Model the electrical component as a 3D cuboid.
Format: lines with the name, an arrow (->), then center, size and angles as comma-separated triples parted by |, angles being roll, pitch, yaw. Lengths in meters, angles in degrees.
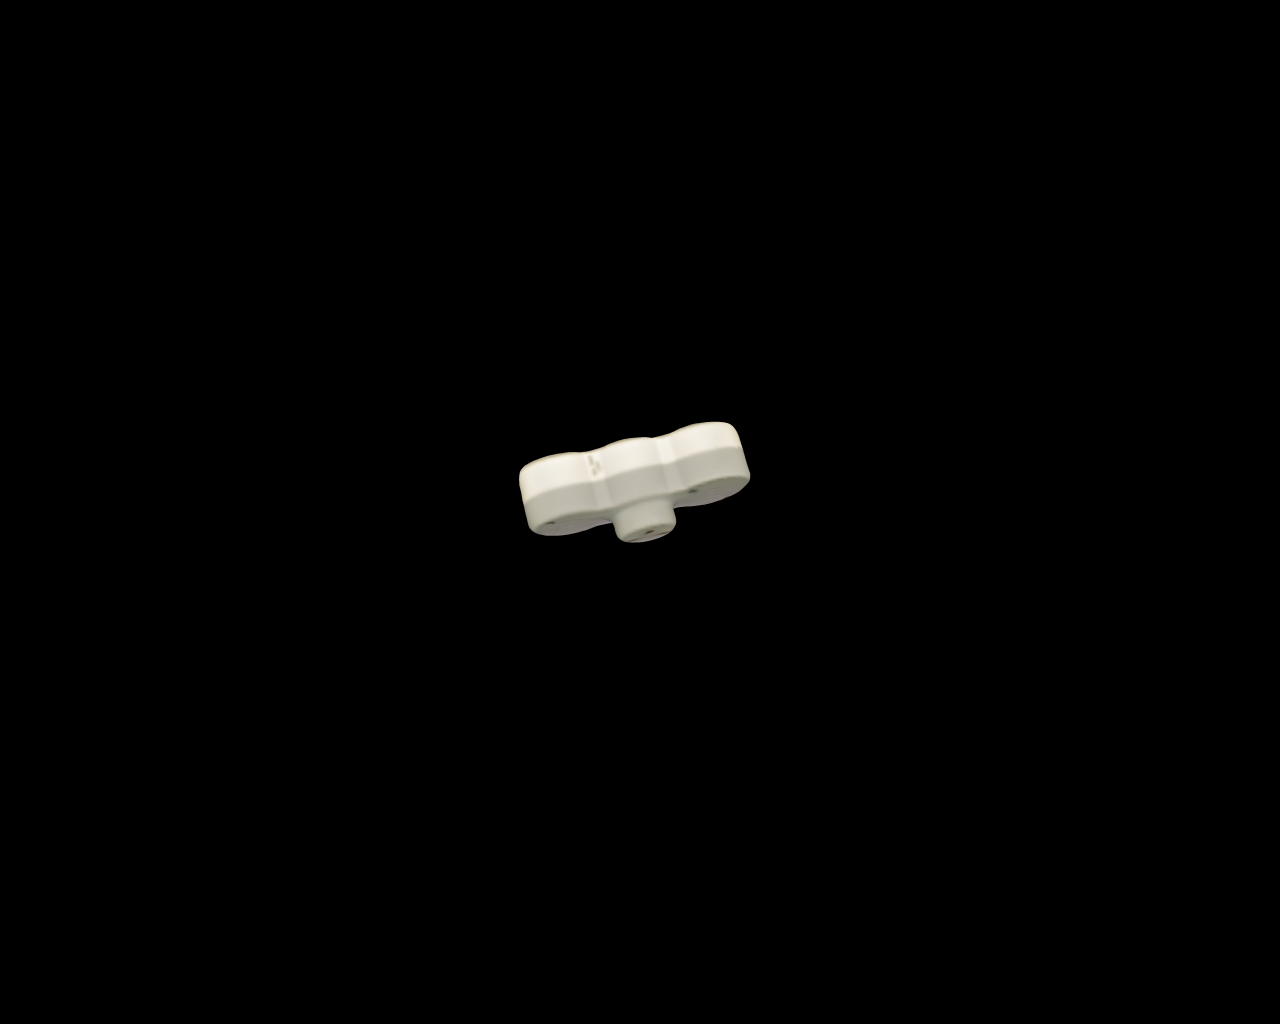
electrical component -> 0.001, -0.003, 0.650 | 0.138, 0.074, 0.052 | -13, -15, -4
